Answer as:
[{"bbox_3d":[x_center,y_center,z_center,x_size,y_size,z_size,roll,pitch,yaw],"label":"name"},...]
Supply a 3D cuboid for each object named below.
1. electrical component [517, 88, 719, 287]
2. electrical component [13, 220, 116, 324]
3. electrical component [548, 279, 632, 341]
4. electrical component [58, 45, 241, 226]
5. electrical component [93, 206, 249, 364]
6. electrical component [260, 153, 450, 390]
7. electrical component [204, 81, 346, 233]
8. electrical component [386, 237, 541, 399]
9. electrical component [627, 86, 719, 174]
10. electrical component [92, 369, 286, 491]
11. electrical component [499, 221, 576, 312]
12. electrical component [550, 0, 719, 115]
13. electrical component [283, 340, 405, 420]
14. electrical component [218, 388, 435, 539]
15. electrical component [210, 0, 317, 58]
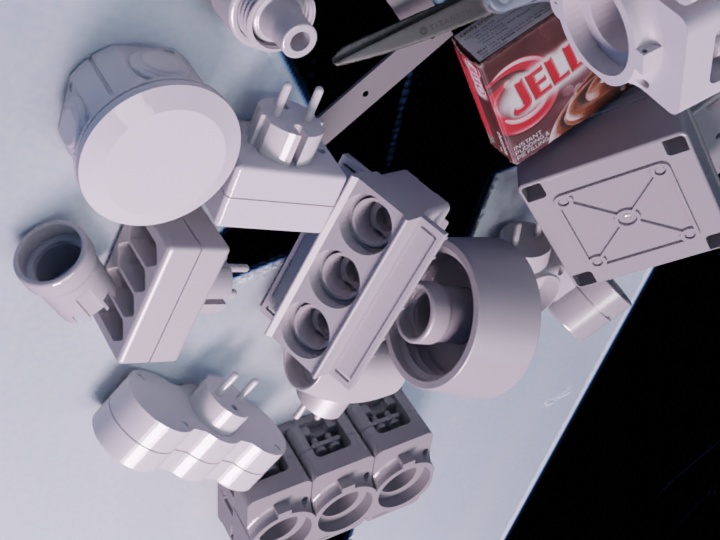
[{"bbox_3d":[0.168,-0.052,0.688,0.109,0.056,0.108,-18,133,24],"label":"electrical component"},{"bbox_3d":[-0.152,0.003,0.560,0.040,0.040,0.046,-31,148,-7],"label":"electrical component"},{"bbox_3d":[0.171,0.021,0.820,0.047,0.055,0.055,-43,143,14],"label":"electrical component"},{"bbox_3d":[-0.102,-0.065,0.516,0.080,0.051,0.080,-21,140,-19],"label":"electrical component"},{"bbox_3d":[-0.097,0.006,0.600,0.076,0.047,0.083,1,129,-41],"label":"electrical component"},{"bbox_3d":[0.000,0.000,0.654,0.063,0.079,0.121,-20,145,-56],"label":"electrical component"},{"bbox_3d":[-0.042,-0.064,0.563,0.066,0.047,0.076,3,128,-34],"label":"electrical component"},{"bbox_3d":[0.059,0.029,0.701,0.060,0.108,0.108,6,126,-34],"label":"electrical component"},{"bbox_3d":[0.231,-0.105,0.738,0.100,0.048,0.099,-37,143,1],"label":"electrical component"},{"bbox_3d":[-0.096,0.092,0.688,0.073,0.052,0.138,-47,141,14],"label":"electrical component"},{"bbox_3d":[0.113,-0.007,0.753,0.077,0.044,0.079,-19,139,-22],"label":"electrical component"},{"bbox_3d":[0.096,-0.162,0.457,0.060,0.186,0.105,-27,142,-12],"label":"electrical component"},{"bbox_3d":[-0.018,0.074,0.736,0.077,0.044,0.079,9,126,-42],"label":"electrical component"},{"bbox_3d":[-0.025,0.156,0.803,0.150,0.061,0.089,-17,139,-23],"label":"electrical component"},{"bbox_3d":[-0.041,-0.121,0.496,0.043,0.062,0.043,-21,140,-19],"label":"electrical component"}]
